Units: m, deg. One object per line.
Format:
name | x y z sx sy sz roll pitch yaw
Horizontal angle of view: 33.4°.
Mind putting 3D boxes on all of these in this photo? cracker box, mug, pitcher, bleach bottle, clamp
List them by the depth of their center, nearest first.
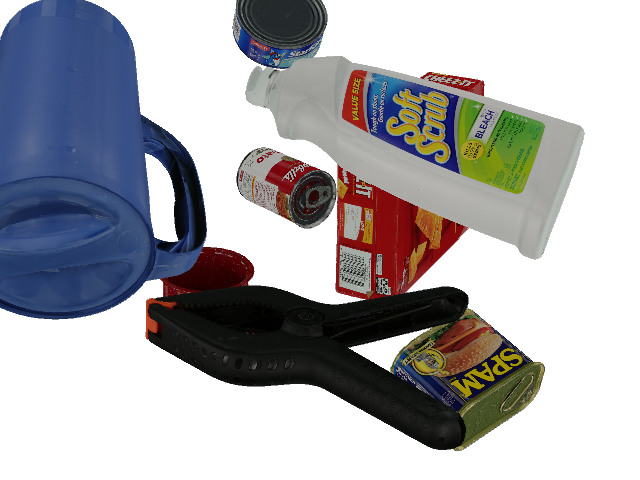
clamp | -0.003 0.059 0.669 0.210 0.036 0.164 10 25 11
pitcher | -0.179 -0.069 0.786 0.145 0.243 0.149 -22 -46 12
bleach bottle | 0.059 -0.074 0.792 0.251 0.102 0.068 19 -26 14
mug | -0.103 0.067 1.030 0.093 0.081 0.117 -22 36 -40
cracker box | 0.092 -0.057 1.046 0.072 0.164 0.213 13 29 26

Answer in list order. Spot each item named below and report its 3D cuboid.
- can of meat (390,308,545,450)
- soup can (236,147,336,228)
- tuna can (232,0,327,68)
can of meat | 0.121 0.113 0.892 0.101 0.057 0.084 -26 50 -28
soup can | -0.040 -0.061 1.215 0.068 0.068 0.102 0 19 -43
tuna can | -0.038 -0.201 0.992 0.086 0.086 0.034 0 -31 -13
